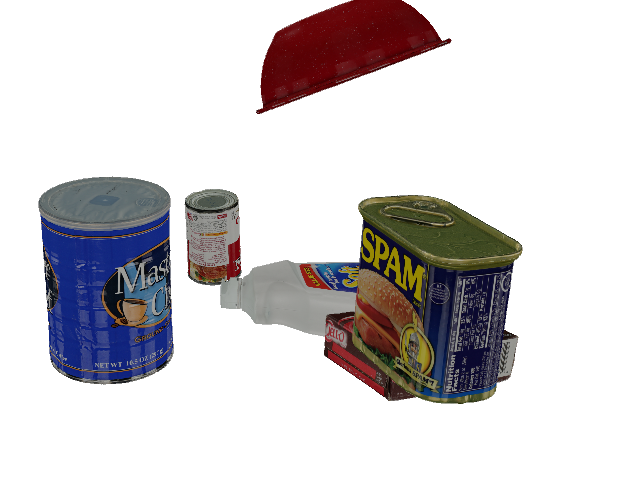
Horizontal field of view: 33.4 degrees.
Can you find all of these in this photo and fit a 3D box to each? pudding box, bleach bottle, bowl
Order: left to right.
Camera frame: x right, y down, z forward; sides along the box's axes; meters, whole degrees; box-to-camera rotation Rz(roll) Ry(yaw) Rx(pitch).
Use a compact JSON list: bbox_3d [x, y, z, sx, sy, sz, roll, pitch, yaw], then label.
[{"bbox_3d":[0.016,-0.151,0.830,0.162,0.055,0.162,-20,7,2],"label":"bowl"},{"bbox_3d":[0.029,0.060,1.026,0.251,0.068,0.102,2,29,2],"label":"bleach bottle"},{"bbox_3d":[0.072,0.077,0.779,0.113,0.039,0.090,-3,18,-31],"label":"pudding box"}]

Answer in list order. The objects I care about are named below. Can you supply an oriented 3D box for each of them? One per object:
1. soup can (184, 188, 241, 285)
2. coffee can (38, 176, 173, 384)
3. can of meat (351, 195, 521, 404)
[{"bbox_3d":[-0.134,-0.005,1.324,0.068,0.102,0.068,0,26,0],"label":"soup can"},{"bbox_3d":[-0.172,0.031,0.868,0.103,0.140,0.103,2,23,-1],"label":"coffee can"},{"bbox_3d":[0.059,0.030,0.579,0.057,0.084,0.102,-5,22,-25],"label":"can of meat"}]
